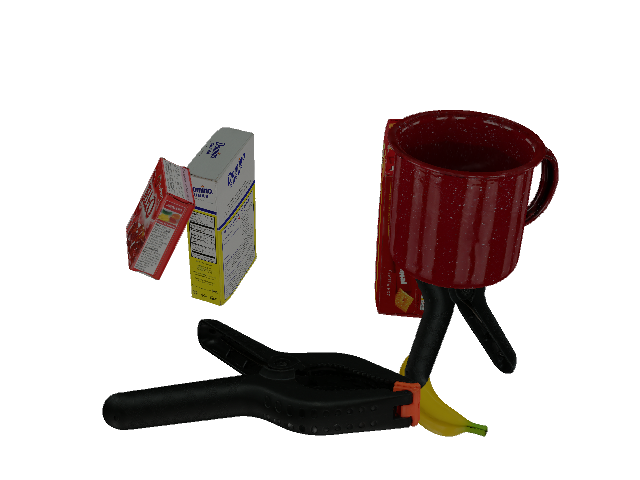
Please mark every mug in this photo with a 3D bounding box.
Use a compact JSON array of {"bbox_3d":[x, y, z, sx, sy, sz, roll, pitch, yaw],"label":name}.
[{"bbox_3d":[0.095,-0.027,0.653,0.117,0.081,0.093,-13,34,-26],"label":"mug"}]

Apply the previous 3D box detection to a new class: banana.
[{"bbox_3d":[0.128,0.180,1.259,0.069,0.037,0.198,9,21,-19],"label":"banana"}]

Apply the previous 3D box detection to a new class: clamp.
[{"bbox_3d":[-0.030,0.100,0.771,0.210,0.036,0.164,3,19,12],"label":"clamp"},{"bbox_3d":[0.112,0.051,0.955,0.120,0.171,0.039,-15,2,-37],"label":"clamp"}]

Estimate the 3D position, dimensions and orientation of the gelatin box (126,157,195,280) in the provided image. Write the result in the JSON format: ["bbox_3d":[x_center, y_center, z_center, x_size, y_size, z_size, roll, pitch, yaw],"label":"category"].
[{"bbox_3d":[-0.134,-0.020,0.888,0.030,0.073,0.089,22,18,-20],"label":"gelatin box"}]

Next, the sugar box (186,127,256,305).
[{"bbox_3d":[-0.106,-0.025,1.143,0.048,0.176,0.093,14,42,17],"label":"sugar box"}]

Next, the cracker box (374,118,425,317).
[{"bbox_3d":[0.101,-0.032,1.213,0.072,0.164,0.213,3,22,5],"label":"cracker box"}]
